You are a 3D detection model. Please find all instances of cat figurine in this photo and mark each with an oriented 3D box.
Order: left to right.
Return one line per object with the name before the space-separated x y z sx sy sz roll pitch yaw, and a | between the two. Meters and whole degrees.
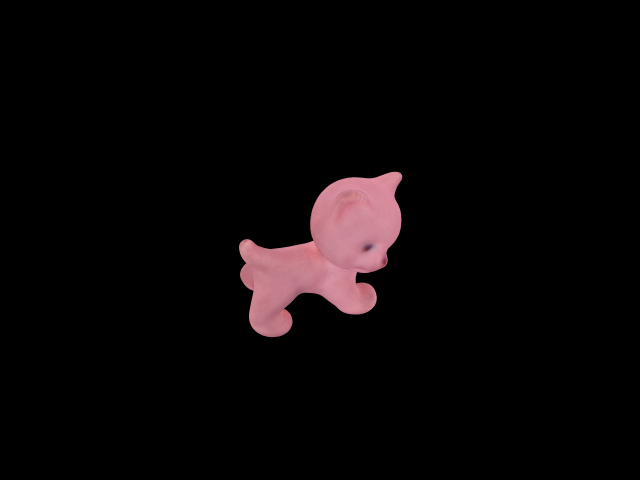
cat figurine | 0.004 0.001 0.400 0.128 0.118 0.067 -15 54 -11
